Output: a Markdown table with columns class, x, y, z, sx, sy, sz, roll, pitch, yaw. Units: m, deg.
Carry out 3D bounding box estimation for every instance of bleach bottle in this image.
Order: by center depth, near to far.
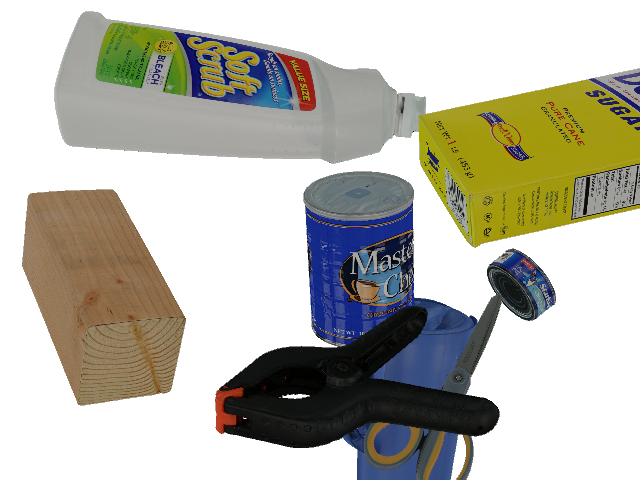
| class | x | y | z | sx | sy | sz | roll | pitch | yaw |
| --- | --- | --- | --- | --- | --- | --- | --- | --- | --- |
| bleach bottle | -0.052 | -0.103 | 0.754 | 0.251 | 0.102 | 0.068 | 5 | -41 | 2 |

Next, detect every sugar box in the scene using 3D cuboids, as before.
| class | x | y | z | sx | sy | sz | roll | pitch | yaw |
| --- | --- | --- | --- | --- | --- | --- | --- | --- | --- |
| sugar box | 0.157 | -0.056 | 0.644 | 0.176 | 0.048 | 0.093 | -15 | 40 | -6 |

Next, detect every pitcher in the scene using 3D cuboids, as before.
| class | x | y | z | sx | sy | sz | roll | pitch | yaw |
| --- | --- | --- | --- | --- | --- | --- | --- | --- | --- |
| pitcher | 0.095 | 0.195 | 1.232 | 0.149 | 0.243 | 0.145 | 6 | 14 | 7 |

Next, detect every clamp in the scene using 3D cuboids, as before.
| class | x | y | z | sx | sy | sz | roll | pitch | yaw |
| --- | --- | --- | --- | --- | --- | --- | --- | --- | --- |
| clamp | 0.016 | 0.086 | 0.679 | 0.171 | 0.039 | 0.120 | -2 | 26 | -11 |

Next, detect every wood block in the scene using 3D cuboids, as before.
| class | x | y | z | sx | sy | sz | roll | pitch | yaw |
| --- | --- | --- | --- | --- | --- | --- | --- | --- | --- |
| wood block | -0.207 | 0.046 | 0.995 | 0.090 | 0.091 | 0.206 | -4 | 37 | -29 |

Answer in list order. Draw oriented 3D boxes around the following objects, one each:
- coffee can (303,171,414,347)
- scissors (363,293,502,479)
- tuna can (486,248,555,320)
| class | x | y | z | sx | sy | sz | roll | pitch | yaw |
| --- | --- | --- | --- | --- | --- | --- | --- | --- | --- |
| coffee can | 0.038 | 0.017 | 1.016 | 0.103 | 0.140 | 0.103 | -2 | 25 | 1 |
| scissors | 0.093 | 0.120 | 0.881 | 0.096 | 0.201 | 0.016 | 5 | -39 | 11 |
| tuna can | 0.240 | 0.054 | 1.280 | 0.033 | 0.086 | 0.086 | -36 | 11 | -15 |
